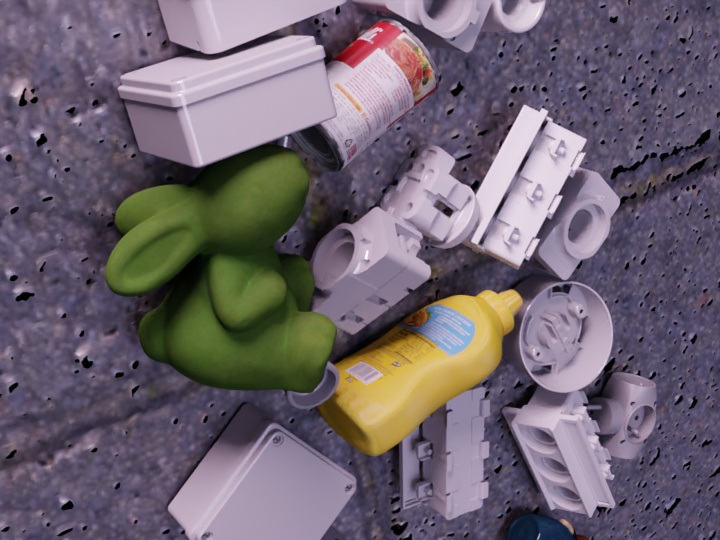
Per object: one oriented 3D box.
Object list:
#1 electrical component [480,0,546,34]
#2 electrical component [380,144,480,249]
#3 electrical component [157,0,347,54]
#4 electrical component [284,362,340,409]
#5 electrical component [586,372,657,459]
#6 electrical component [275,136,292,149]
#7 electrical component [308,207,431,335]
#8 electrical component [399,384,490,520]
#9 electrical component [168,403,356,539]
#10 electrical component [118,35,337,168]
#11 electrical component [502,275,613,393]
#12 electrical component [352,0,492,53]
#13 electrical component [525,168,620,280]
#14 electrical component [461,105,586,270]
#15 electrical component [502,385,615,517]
[{"bbox_3d":[0.114,-0.215,0.855,0.055,0.047,0.055,-11,112,-30],"label":"electrical component"},{"bbox_3d":[0.059,-0.052,0.868,0.057,0.058,0.078,32,87,-34],"label":"electrical component"},{"bbox_3d":[-0.075,-0.194,0.718,0.113,0.078,0.057,-27,122,-23],"label":"electrical component"},{"bbox_3d":[-0.049,0.070,0.831,0.044,0.065,0.044,-18,133,-21],"label":"electrical component"},{"bbox_3d":[0.251,0.145,1.069,0.079,0.044,0.077,4,104,-34],"label":"electrical component"},{"bbox_3d":[-0.061,-0.070,0.797,0.035,0.035,0.061,4,101,-34],"label":"electrical component"},{"bbox_3d":[0.000,0.000,0.826,0.056,0.050,0.089,28,126,-37],"label":"electrical component"},{"bbox_3d":[0.076,0.150,0.943,0.079,0.063,0.121,-13,113,-30],"label":"electrical component"},{"bbox_3d":[-0.076,0.180,0.857,0.109,0.056,0.108,41,82,-36],"label":"electrical component"},{"bbox_3d":[-0.089,-0.114,0.714,0.109,0.109,0.056,-24,113,-25],"label":"electrical component"},{"bbox_3d":[0.175,0.055,0.976,0.099,0.064,0.099,-11,112,-30],"label":"electrical component"},{"bbox_3d":[0.050,-0.205,0.810,0.089,0.056,0.050,20,94,-36],"label":"electrical component"},{"bbox_3d":[0.182,-0.043,0.953,0.050,0.056,0.089,41,82,-36],"label":"electrical component"},{"bbox_3d":[0.136,-0.066,0.900,0.063,0.079,0.121,28,89,8],"label":"electrical component"},{"bbox_3d":[0.195,0.169,1.028,0.063,0.079,0.121,-52,129,-35],"label":"electrical component"}]
